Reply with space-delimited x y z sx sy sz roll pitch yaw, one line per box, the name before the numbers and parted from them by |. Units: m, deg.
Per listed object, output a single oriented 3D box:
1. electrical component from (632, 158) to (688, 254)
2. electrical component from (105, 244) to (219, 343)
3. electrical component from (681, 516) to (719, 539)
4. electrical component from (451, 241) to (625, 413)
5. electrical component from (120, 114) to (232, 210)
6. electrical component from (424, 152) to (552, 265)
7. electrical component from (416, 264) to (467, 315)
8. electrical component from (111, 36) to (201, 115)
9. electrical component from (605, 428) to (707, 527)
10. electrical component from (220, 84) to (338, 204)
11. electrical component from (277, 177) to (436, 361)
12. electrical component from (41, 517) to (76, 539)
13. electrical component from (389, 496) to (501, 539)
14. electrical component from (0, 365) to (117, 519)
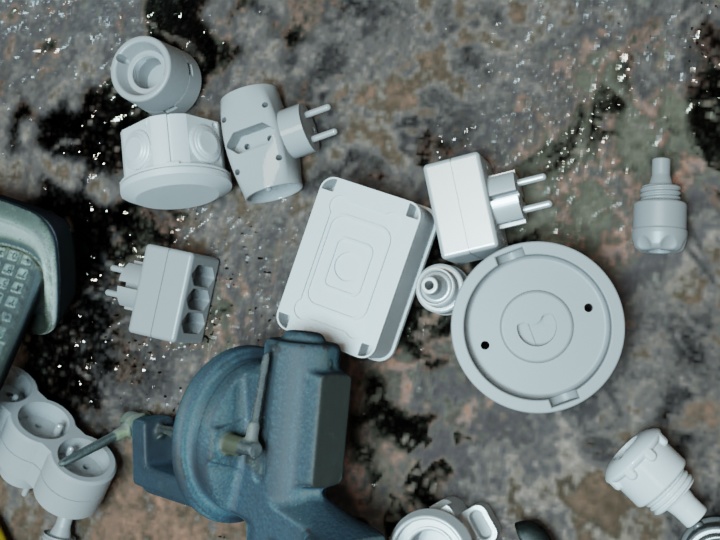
electrical component | 0.196 -0.042 0.701 0.035 0.035 0.061 1 83 17
electrical component | -0.154 0.015 0.798 0.077 0.047 0.065 12 89 18
electrical component | 0.220 0.179 0.660 0.048 0.062 0.048 -2 85 17
electrical component | 0.115 0.036 0.703 0.108 0.060 0.108 0 89 8
electrical component | -0.135 -0.077 0.784 0.080 0.080 0.051 -11 77 16
electrical component | 0.090 -0.045 0.727 0.077 0.047 0.065 -13 82 16
electrical component | 0.054 0.012 0.726 0.035 0.061 0.035 -1 85 17
electrical component | -0.155 -0.146 0.812 0.055 0.047 0.055 -2 85 17
electrical component | 0.191 0.135 0.683 0.062 0.048 0.048 45 99 9
electrical component | -0.055 -0.097 0.779 0.079 0.043 0.077 -18 80 15
electrical component | 0.000 0.000 0.746 0.078 0.057 0.113 19 91 18
electrical component | -0.230 0.211 0.812 0.035 0.035 0.061 15 87 18
electrical component | 0.051 0.185 0.715 0.078 0.057 0.058 -32 77 12
electrical component | -0.251 0.140 0.817 0.138 0.052 0.073 38 118 17
